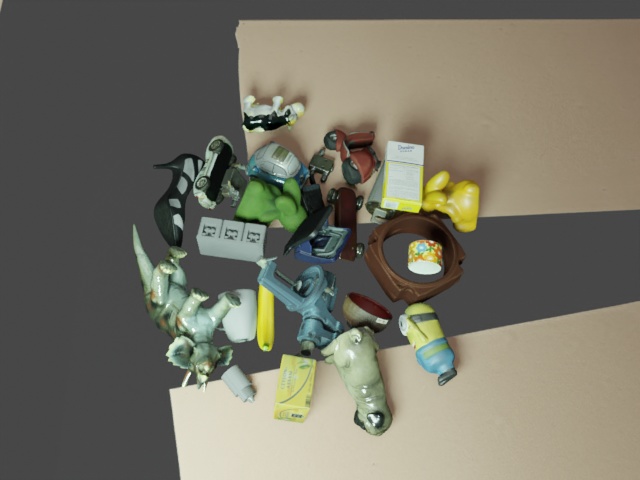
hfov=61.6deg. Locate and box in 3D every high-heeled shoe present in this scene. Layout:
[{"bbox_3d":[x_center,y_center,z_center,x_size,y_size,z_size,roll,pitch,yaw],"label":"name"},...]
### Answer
[{"bbox_3d":[-0.326,-0.094,1.314,0.145,0.086,0.248,-5,79,-42],"label":"high-heeled shoe"}]

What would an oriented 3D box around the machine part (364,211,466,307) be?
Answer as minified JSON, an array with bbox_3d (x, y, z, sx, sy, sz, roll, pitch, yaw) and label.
[{"bbox_3d":[0.224,0.039,1.272,0.201,0.087,0.201,-25,69,-17],"label":"machine part"}]

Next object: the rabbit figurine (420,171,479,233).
[{"bbox_3d":[0.303,-0.094,1.328,0.173,0.162,0.122,3,74,15],"label":"rabbit figurine"}]

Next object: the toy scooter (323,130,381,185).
[{"bbox_3d":[0.103,-0.230,1.408,0.135,0.075,0.184,-20,62,-17],"label":"toy scooter"}]

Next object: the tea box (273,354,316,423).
[{"bbox_3d":[-0.052,0.297,1.063,0.068,0.169,0.098,10,60,-2],"label":"tea box"}]

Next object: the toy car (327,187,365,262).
[{"bbox_3d":[0.061,-0.038,1.314,0.089,0.053,0.202,12,62,-22],"label":"toy car"}]

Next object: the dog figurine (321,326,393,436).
[{"bbox_3d":[0.096,0.286,1.088,0.121,0.172,0.191,-25,60,-6],"label":"dog figurine"}]

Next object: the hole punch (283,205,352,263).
[{"bbox_3d":[-0.002,-0.004,1.214,0.092,0.116,0.142,45,51,-21],"label":"hole punch"}]

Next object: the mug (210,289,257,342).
[{"bbox_3d":[-0.187,0.169,1.171,0.110,0.080,0.107,-14,71,7],"label":"mug"}]

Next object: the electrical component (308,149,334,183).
[{"bbox_3d":[0.005,-0.195,1.407,0.063,0.021,0.094,20,62,5],"label":"electrical component"}]

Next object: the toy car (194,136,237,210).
[{"bbox_3d":[-0.262,-0.168,1.335,0.056,0.073,0.202,-3,58,28],"label":"toy car"}]

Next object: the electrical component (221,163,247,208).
[{"bbox_3d":[-0.208,-0.141,1.322,0.045,0.078,0.102,-5,51,31],"label":"electrical component"}]

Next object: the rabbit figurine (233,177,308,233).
[{"bbox_3d":[-0.100,-0.084,1.283,0.170,0.159,0.121,24,52,-10],"label":"rabbit figurine"}]

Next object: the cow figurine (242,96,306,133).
[{"bbox_3d":[-0.123,-0.329,1.439,0.167,0.068,0.098,1,68,-1],"label":"cow figurine"}]

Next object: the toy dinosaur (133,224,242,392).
[{"bbox_3d":[-0.306,0.146,1.143,0.405,0.131,0.192,39,107,32],"label":"toy dinosaur"}]

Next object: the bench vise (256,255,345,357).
[{"bbox_3d":[-0.049,0.127,1.156,0.240,0.129,0.224,40,52,-22],"label":"bench vise"}]

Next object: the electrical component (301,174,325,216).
[{"bbox_3d":[-0.022,-0.106,1.329,0.048,0.074,0.119,-14,69,-13],"label":"electrical component"}]

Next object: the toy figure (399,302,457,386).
[{"bbox_3d":[0.242,0.224,1.181,0.089,0.082,0.180,-18,61,-25],"label":"toy figure"}]

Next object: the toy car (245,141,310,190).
[{"bbox_3d":[-0.107,-0.187,1.348,0.162,0.102,0.109,26,64,10],"label":"toy car"}]

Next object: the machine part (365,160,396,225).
[{"bbox_3d":[0.177,-0.140,1.365,0.079,0.079,0.243,22,64,6],"label":"machine part"}]
